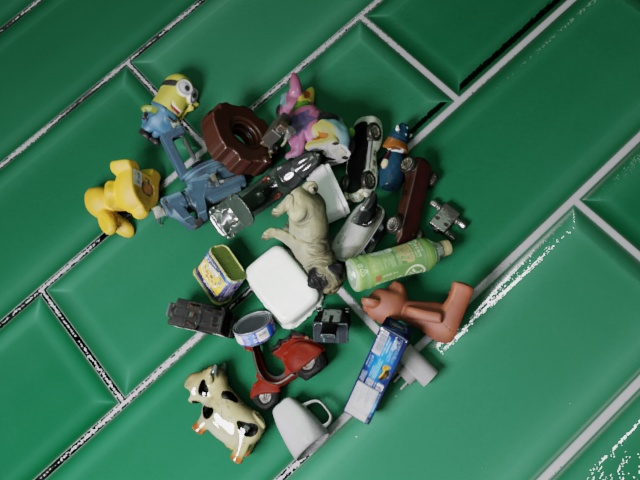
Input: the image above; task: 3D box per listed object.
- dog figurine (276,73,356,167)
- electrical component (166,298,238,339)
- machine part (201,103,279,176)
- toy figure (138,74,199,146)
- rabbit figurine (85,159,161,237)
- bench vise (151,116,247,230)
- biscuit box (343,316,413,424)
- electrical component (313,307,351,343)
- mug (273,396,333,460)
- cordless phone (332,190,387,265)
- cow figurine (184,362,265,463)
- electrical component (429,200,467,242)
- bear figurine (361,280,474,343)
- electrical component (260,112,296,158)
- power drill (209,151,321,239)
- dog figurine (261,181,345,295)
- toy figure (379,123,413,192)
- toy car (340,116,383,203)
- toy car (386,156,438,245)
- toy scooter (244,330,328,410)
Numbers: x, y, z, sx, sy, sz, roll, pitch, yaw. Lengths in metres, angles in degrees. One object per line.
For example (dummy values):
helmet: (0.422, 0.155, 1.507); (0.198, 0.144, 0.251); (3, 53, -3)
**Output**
dog figurine: (-0.015, -0.273, 1.199); (0.192, 0.108, 0.219); (-17, 68, 33)
electrical component: (-0.247, 0.162, 1.115); (0.134, 0.114, 0.058); (11, 74, 7)
machine part: (-0.176, -0.224, 1.189); (0.056, 0.179, 0.179); (-37, 69, 38)
toy figure: (-0.366, -0.314, 1.275); (0.089, 0.082, 0.180); (33, 83, 11)
rabbit figurine: (-0.457, -0.087, 1.223); (0.173, 0.122, 0.162); (-9, 83, 18)
bench vise: (-0.292, -0.149, 1.191); (0.224, 0.129, 0.240); (-26, 91, -9)
biscuit box: (0.112, 0.250, 1.034); (0.059, 0.063, 0.202); (26, 108, 13)
electrical component: (0.024, 0.178, 1.077); (0.075, 0.119, 0.047); (0, 111, 4)
mug: (-0.036, 0.356, 1.058); (0.109, 0.080, 0.107); (-44, 66, 0)
cordless phone: (0.079, -0.022, 1.092); (0.089, 0.184, 0.146); (34, 81, 9)
cow figurine: (-0.194, 0.334, 1.079); (0.195, 0.085, 0.127); (33, 87, 16)
electrical component: (0.267, -0.043, 1.161); (0.094, 0.021, 0.063); (41, 83, 14)
bear figurine: (0.189, 0.126, 1.078); (0.196, 0.120, 0.132); (22, 75, 17)
electrical component: (-0.090, -0.226, 1.156); (0.045, 0.102, 0.078); (39, 50, -17)
power drill: (-0.121, -0.095, 1.102); (0.232, 0.207, 0.086); (-29, 105, 36)
dog figurine: (-0.001, -0.003, 1.085); (0.191, 0.172, 0.121); (41, 43, 18)
toy figure: (0.165, -0.186, 1.189); (0.058, 0.064, 0.154); (7, 76, 20)
toy car: (0.094, -0.179, 1.191); (0.074, 0.056, 0.201); (-5, 72, 42)
toy car: (0.194, -0.082, 1.150); (0.053, 0.089, 0.202); (2, 73, 50)
toy scooter: (-0.082, 0.245, 1.097); (0.184, 0.075, 0.135); (-36, 73, 1)
